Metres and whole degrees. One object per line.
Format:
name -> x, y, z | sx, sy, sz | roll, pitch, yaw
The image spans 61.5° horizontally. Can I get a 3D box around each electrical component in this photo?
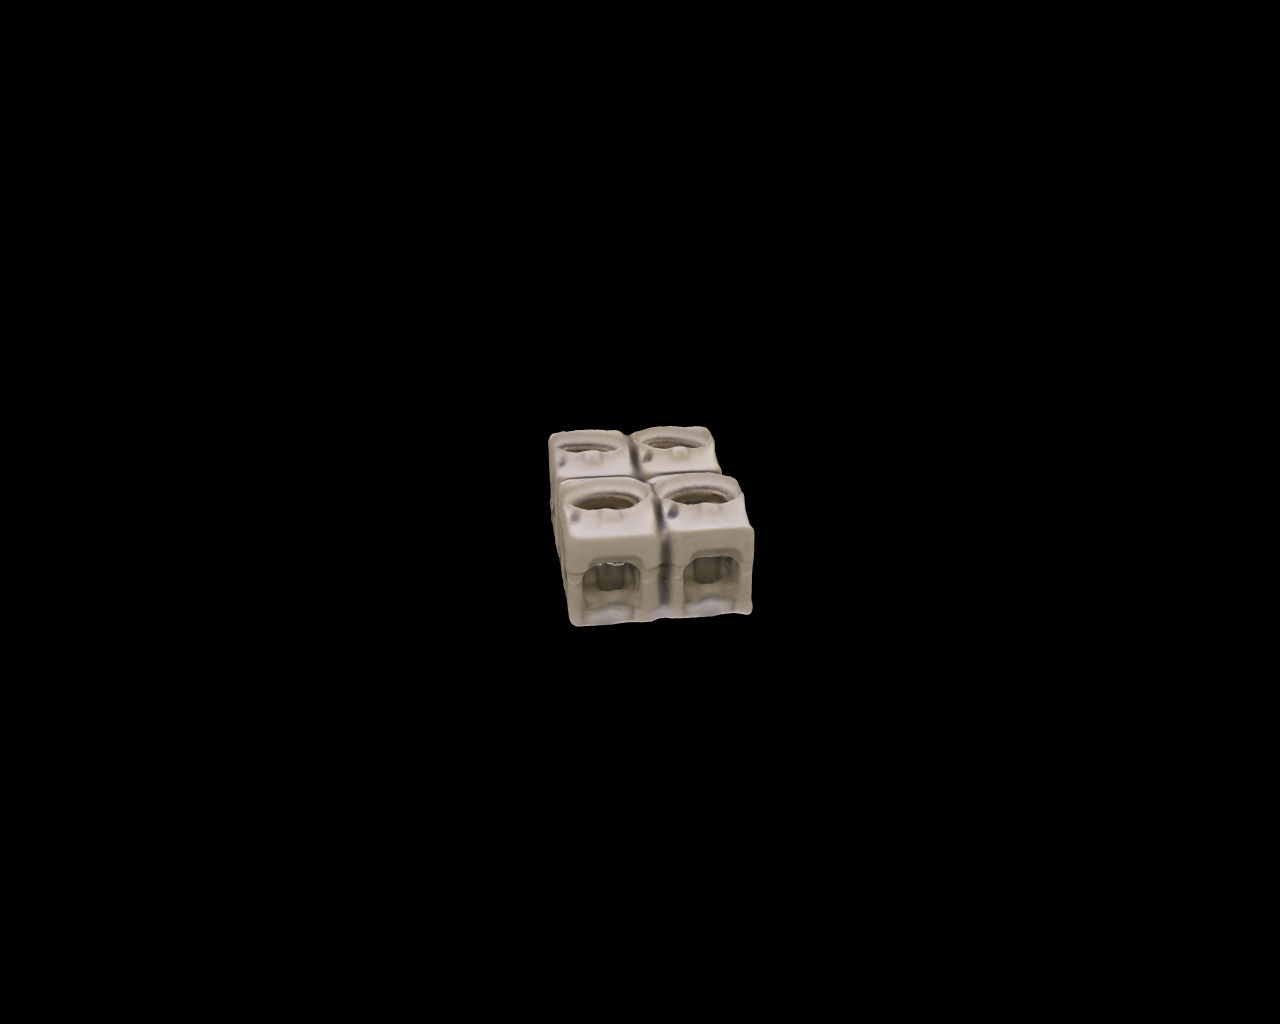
electrical component -> 0.001, -0.003, 0.650 | 0.105, 0.060, 0.186 | -3, 22, -7
